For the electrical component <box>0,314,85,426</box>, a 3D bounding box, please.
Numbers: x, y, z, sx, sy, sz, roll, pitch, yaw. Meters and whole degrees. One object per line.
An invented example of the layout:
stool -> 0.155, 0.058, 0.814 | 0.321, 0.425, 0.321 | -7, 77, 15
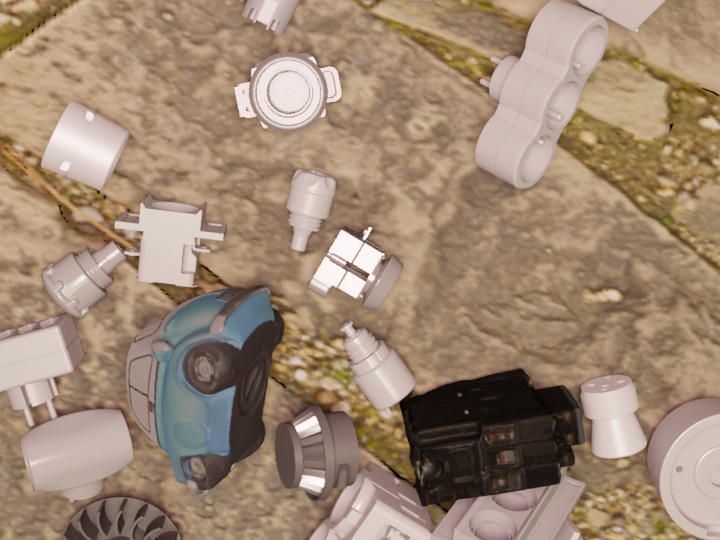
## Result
electrical component -> -0.257, 0.084, 0.833 | 0.083, 0.047, 0.075 | -15, 101, 0

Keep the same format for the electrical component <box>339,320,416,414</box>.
electrical component -> 0.011, 0.074, 0.849 | 0.040, 0.040, 0.078 | -35, 100, 3

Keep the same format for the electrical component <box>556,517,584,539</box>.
electrical component -> 0.169, 0.247, 0.889 | 0.064, 0.042, 0.081 | 20, 99, -10

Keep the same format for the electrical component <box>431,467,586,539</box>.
electrical component -> 0.115, 0.196, 0.831 | 0.079, 0.121, 0.063 | 18, 121, 24

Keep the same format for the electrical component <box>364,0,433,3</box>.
electrical component -> 0.031, -0.221, 0.795 | 0.055, 0.045, 0.045 | 0, 100, -4

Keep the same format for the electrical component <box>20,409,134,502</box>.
electrical component -> -0.221, 0.153, 0.845 | 0.077, 0.043, 0.079 | -14, 132, -23

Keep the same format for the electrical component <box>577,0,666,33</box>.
electrical component -> 0.199, -0.224, 0.783 | 0.061, 0.096, 0.061 | 26, 69, -7

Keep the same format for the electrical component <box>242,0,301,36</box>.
electrical component -> -0.063, -0.202, 0.797 | 0.040, 0.040, 0.046 | 26, 104, -7

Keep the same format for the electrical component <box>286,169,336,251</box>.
electrical component -> -0.041, -0.045, 0.828 | 0.035, 0.035, 0.061 | 14, 102, -5

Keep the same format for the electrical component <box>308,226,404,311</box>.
electrical component -> 0.000, 0.000, 0.833 | 0.055, 0.048, 0.066 | 31, 97, -1

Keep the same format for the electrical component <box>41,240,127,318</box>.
electrical component -> -0.208, 0.003, 0.823 | 0.062, 0.048, 0.048 | -38, 100, -3

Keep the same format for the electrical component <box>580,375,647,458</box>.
electrical component -> 0.204, 0.117, 0.865 | 0.045, 0.045, 0.055 | -14, 100, -1

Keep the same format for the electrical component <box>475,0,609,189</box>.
electrical component -> 0.123, -0.138, 0.812 | 0.074, 0.052, 0.138 | 33, 107, 32

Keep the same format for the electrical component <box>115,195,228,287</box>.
electrical component -> -0.145, -0.021, 0.823 | 0.081, 0.042, 0.063 | 6, 103, -3

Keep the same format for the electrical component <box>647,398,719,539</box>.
electrical component -> 0.286, 0.155, 0.868 | 0.108, 0.060, 0.108 | -1, 103, -3

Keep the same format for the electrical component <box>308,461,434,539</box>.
electrical component -> -0.012, 0.236, 0.852 | 0.062, 0.089, 0.150 | 33, 97, -8

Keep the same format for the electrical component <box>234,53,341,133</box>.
electrical component -> -0.053, -0.132, 0.800 | 0.078, 0.057, 0.058 | -11, 101, -1

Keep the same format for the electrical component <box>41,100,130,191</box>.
electrical component -> -0.204, -0.091, 0.802 | 0.047, 0.055, 0.055 | 26, 98, -11
